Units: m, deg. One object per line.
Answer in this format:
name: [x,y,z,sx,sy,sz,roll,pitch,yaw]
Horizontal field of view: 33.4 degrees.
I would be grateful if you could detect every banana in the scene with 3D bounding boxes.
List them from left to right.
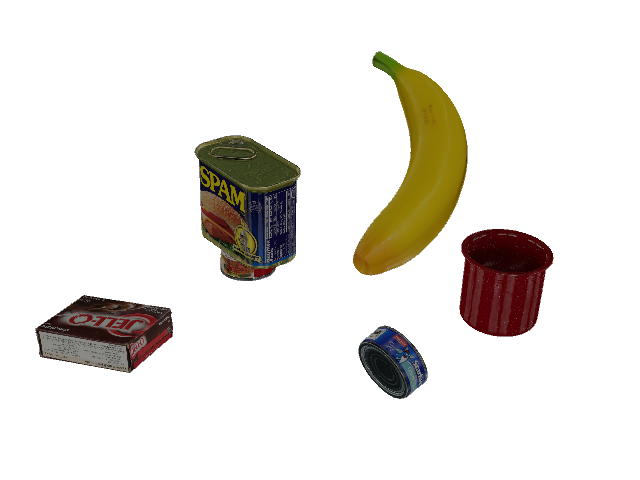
banana: [0.062,-0.048,0.697,0.069,0.197,0.037,5,-43,2]

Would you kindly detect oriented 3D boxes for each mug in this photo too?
mug: [0.185,0.039,1.110,0.093,0.081,0.117,-5,31,-12]

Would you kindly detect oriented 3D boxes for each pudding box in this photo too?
pudding box: [-0.224,0.096,1.115,0.114,0.039,0.089,5,21,21]

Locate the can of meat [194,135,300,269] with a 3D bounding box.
can of meat: [-0.064,-0.033,0.927,0.057,0.084,0.102,-21,37,-33]

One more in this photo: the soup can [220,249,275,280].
soup can: [-0.088,-0.012,1.282,0.068,0.102,0.068,0,26,0]

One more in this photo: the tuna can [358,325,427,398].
tuna can: [0.085,0.146,1.272,0.033,0.086,0.086,-36,17,-26]
